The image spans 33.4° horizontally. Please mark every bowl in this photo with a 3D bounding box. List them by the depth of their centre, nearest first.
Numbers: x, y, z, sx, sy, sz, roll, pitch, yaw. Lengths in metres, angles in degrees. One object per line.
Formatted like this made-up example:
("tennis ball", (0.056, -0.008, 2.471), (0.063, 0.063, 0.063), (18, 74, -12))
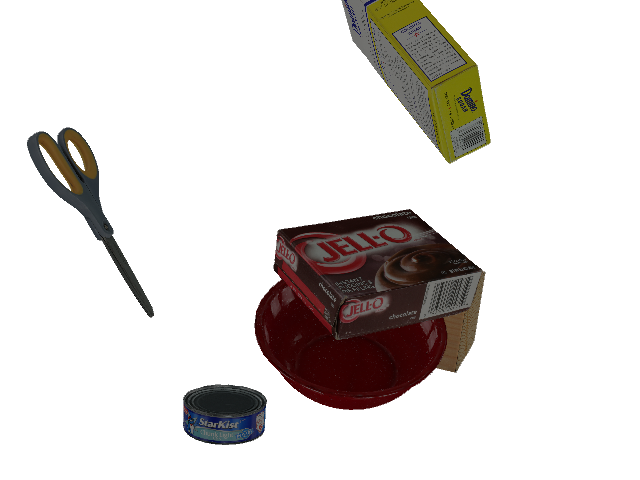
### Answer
("bowl", (0.024, 0.091, 0.907), (0.162, 0.055, 0.162), (2, 40, -2))

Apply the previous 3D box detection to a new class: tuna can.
("tuna can", (-0.099, 0.179, 1.098), (0.086, 0.034, 0.086), (3, 12, -1))

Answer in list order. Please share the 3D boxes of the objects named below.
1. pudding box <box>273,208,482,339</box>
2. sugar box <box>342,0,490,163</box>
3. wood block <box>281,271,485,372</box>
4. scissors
("pudding box", (0.037, 0.020, 0.723), (0.113, 0.039, 0.090), (-8, 34, -30))
("sugar box", (0.073, -0.152, 0.863), (0.048, 0.176, 0.093), (-26, -37, -3))
("wood block", (0.066, 0.067, 1.182), (0.206, 0.091, 0.090), (13, 23, 18))
("scissors", (-0.208, -0.027, 1.020), (0.016, 0.201, 0.096), (-24, 26, 20))
